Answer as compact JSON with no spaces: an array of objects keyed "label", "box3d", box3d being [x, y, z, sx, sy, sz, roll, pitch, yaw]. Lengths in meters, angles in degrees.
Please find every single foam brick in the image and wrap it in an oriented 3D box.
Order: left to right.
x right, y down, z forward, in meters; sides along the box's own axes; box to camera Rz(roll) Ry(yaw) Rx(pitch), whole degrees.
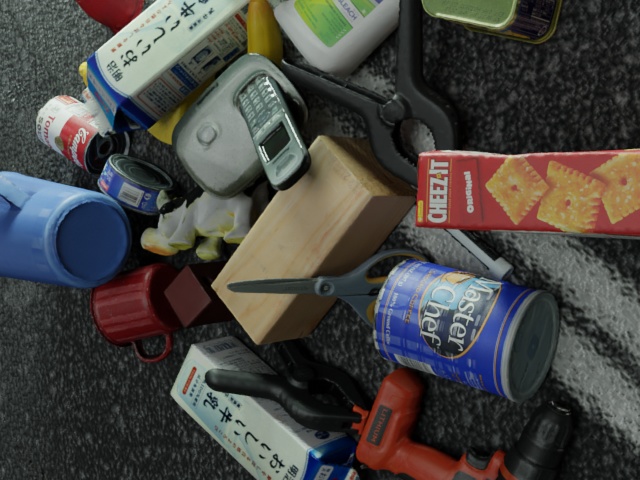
[{"label":"foam brick","box3d":[-0.122,0.059,1.180,0.051,0.078,0.053,-47,67,29]}]

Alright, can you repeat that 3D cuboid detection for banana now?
[{"label":"banana","box3d":[-0.075,-0.164,1.136,0.037,0.069,0.198,45,123,34]}]

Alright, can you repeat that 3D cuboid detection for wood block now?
[{"label":"wood block","box3d":[-0.007,0.001,1.087,0.090,0.090,0.206,49,118,23]}]

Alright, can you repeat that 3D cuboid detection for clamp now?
[{"label":"clamp","box3d":[-0.021,0.143,1.117,0.171,0.120,0.039,24,138,11]},{"label":"clamp","box3d":[0.065,-0.127,1.022,0.165,0.036,0.210,-22,100,31]}]

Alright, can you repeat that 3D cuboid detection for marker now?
[{"label":"marker","box3d":[0.136,-0.006,1.024,0.121,0.020,0.020,44,116,22]}]

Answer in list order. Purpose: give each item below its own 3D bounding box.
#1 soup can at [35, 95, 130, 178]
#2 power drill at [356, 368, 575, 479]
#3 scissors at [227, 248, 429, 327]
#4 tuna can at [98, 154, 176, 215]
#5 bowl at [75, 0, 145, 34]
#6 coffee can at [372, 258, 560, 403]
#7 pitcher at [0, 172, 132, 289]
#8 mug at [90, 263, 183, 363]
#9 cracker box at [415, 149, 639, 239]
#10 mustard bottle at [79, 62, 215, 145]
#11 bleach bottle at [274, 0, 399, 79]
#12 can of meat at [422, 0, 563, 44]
[{"label":"soup can","box3d":[-0.289,-0.127,1.295,0.102,0.068,0.068,31,110,31]},{"label":"power drill","box3d":[0.135,0.199,1.016,0.188,0.057,0.184,31,110,30]},{"label":"scissors","box3d":[0.014,0.061,1.040,0.016,0.201,0.096,-130,28,-65]},{"label":"tuna can","box3d":[-0.210,-0.065,1.232,0.086,0.085,0.034,38,111,28]},{"label":"bowl","box3d":[-0.251,-0.319,1.230,0.162,0.055,0.162,5,96,59]},{"label":"coffee can","box3d":[0.134,0.081,0.982,0.141,0.102,0.103,14,101,34]},{"label":"pitcher","box3d":[-0.331,-0.016,1.247,0.243,0.148,0.145,7,100,50]},{"label":"mug","box3d":[-0.201,0.084,1.234,0.082,0.093,0.117,-14,89,31]},{"label":"cracker box","box3d":[0.211,-0.039,0.884,0.214,0.163,0.072,4,92,35]},{"label":"mustard bottle","box3d":[-0.211,-0.177,1.242,0.192,0.058,0.096,22,104,33]},{"label":"bleach bottle","box3d":[0.070,-0.274,1.034,0.251,0.068,0.102,-44,72,27]},{"label":"can of meat","box3d":[0.153,-0.216,0.963,0.102,0.083,0.057,20,104,33]}]
